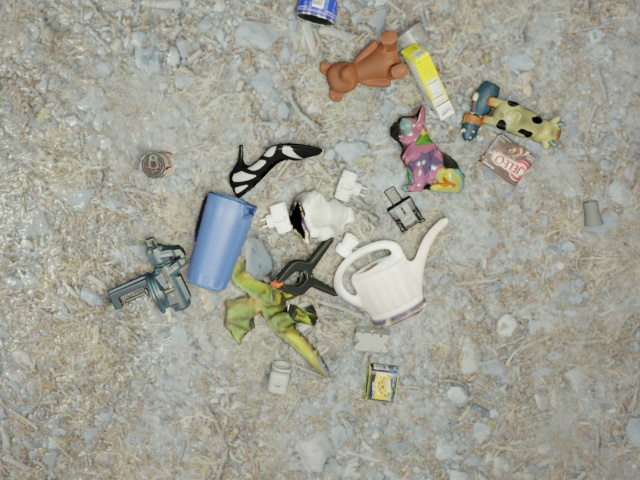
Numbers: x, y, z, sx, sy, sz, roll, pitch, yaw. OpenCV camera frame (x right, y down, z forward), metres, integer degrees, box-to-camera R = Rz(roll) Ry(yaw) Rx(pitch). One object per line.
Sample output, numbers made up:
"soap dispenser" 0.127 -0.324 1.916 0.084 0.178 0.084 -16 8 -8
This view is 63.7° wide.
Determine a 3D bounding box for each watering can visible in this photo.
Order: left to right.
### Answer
"watering can" 0.210 0.096 1.345 0.346 0.105 0.223 -25 97 13

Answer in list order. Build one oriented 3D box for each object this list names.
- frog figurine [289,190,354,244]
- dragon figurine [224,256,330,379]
"frog figurine" 0.004 -0.068 1.358 0.161 0.121 0.137 -20 90 -29
"dragon figurine" -0.147 0.218 1.412 0.241 0.123 0.409 -18 95 24
